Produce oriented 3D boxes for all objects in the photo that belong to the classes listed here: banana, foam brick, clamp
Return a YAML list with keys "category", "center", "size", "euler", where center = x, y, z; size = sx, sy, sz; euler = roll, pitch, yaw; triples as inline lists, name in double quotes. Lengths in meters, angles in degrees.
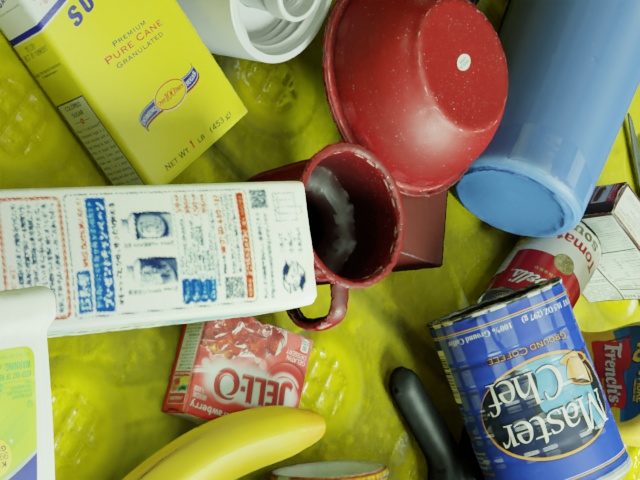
- category: "banana"
  center: [-0.081, 0.151, 0.618]
  size: [0.197, 0.037, 0.069]
  euler: [-42, 123, -21]
- category: "foam brick"
  center: [0.056, -0.020, 0.770]
  size: [0.051, 0.053, 0.078]
  euler: [18, 73, -39]
- category: "clamp"
  center: [0.099, 0.168, 0.792]
  size: [0.120, 0.039, 0.171]
  euler: [10, 70, -34]

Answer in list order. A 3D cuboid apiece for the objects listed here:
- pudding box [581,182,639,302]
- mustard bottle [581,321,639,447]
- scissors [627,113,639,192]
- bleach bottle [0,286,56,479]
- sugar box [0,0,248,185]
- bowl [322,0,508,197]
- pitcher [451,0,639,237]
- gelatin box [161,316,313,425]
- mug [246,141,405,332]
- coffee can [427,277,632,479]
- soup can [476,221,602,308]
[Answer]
- category: "pudding box"
  center: [0.246, 0.005, 0.912]
  size: [0.113, 0.090, 0.039]
  euler: [46, 58, -27]
- category: "mustard bottle"
  center: [0.236, 0.110, 0.818]
  size: [0.058, 0.192, 0.096]
  euler: [37, 61, -32]
- category: "scissors"
  center: [0.331, -0.019, 1.043]
  size: [0.096, 0.016, 0.202]
  euler: [6, 80, -43]
- category: "bleach bottle"
  center: [-0.152, 0.149, 0.450]
  size: [0.102, 0.068, 0.251]
  euler: [-6, 88, -40]
- category: "sugar box"
  center: [-0.126, -0.121, 0.627]
  size: [0.093, 0.048, 0.176]
  euler: [-48, 116, -35]
- category: "bowl"
  center: [0.078, -0.112, 0.725]
  size: [0.161, 0.055, 0.162]
  euler: [7, 79, -41]
- category: "pitcher"
  center: [0.183, -0.132, 0.863]
  size: [0.145, 0.149, 0.242]
  euler: [50, 56, -44]
- category: "gelatin box"
  center: [-0.050, 0.086, 0.675]
  size: [0.089, 0.030, 0.073]
  euler: [27, 67, -36]
- category: "mug"
  center: [-0.005, 0.001, 0.693]
  size: [0.093, 0.082, 0.117]
  euler: [1, 82, -42]
- category: "coffee can"
  center: [0.148, 0.109, 0.760]
  size: [0.102, 0.103, 0.140]
  euler: [-17, 85, -42]
- category: "soup can"
  center: [0.179, 0.033, 0.863]
  size: [0.102, 0.069, 0.068]
  euler: [-49, 116, -36]
